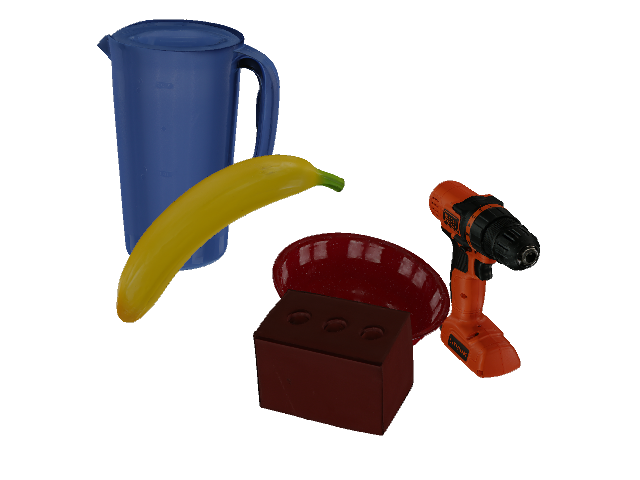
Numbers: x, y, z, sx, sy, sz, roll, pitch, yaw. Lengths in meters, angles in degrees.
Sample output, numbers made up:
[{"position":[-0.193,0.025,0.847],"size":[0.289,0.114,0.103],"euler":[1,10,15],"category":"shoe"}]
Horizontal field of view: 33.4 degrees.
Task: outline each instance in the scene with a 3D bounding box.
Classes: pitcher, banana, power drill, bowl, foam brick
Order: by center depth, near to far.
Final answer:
[{"position":[0.008,0.068,0.602],"size":[0.078,0.051,0.053],"euler":[10,31,20],"category":"foam brick"},{"position":[-0.079,-0.009,0.774],"size":[0.198,0.069,0.037],"euler":[-31,28,7],"category":"banana"},{"position":[0.032,0.060,0.963],"size":[0.162,0.055,0.162],"euler":[9,33,-6],"category":"bowl"},{"position":[-0.136,-0.095,1.084],"size":[0.144,0.243,0.149],"euler":[-11,28,-29],"category":"pitcher"},{"position":[0.173,0.045,1.116],"size":[0.057,0.188,0.185],"euler":[-11,25,-16],"category":"power drill"}]
